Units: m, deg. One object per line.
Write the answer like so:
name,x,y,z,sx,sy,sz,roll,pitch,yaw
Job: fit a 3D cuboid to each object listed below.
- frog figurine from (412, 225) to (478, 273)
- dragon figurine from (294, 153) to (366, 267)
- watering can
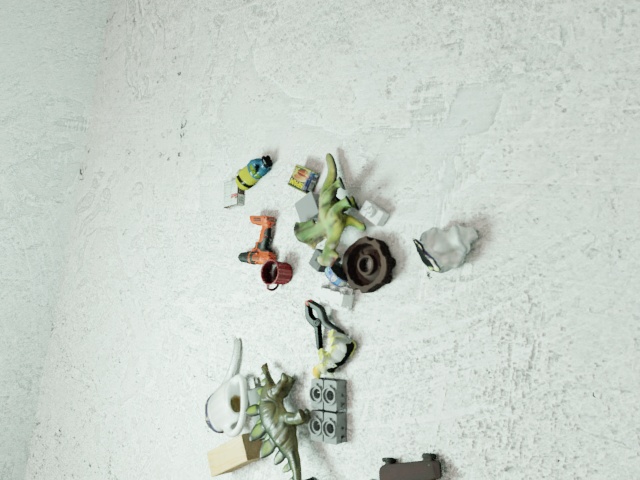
frog figurine,0.356,0.013,1.437,0.160,0.120,0.140,-30,47,-7
dragon figurine,0.005,-0.085,1.694,0.241,0.120,0.420,-32,50,16
watering can,-0.337,0.562,1.908,0.221,0.103,0.356,-43,41,32
